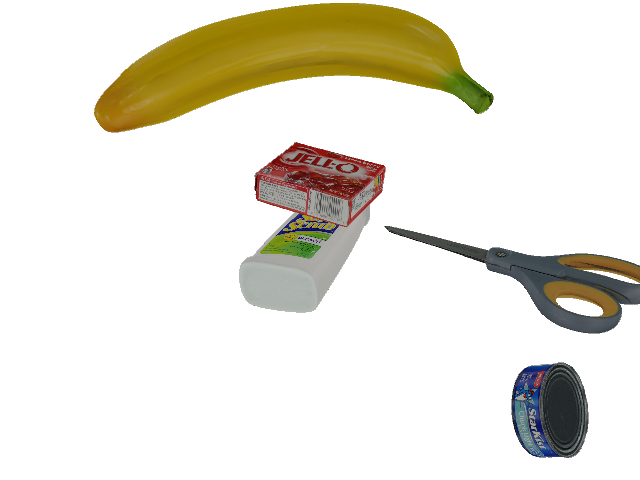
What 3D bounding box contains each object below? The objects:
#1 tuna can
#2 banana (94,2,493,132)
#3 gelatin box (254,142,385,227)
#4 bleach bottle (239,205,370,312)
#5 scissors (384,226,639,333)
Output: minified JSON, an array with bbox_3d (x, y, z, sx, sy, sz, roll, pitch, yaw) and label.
[{"bbox_3d":[0.210,0.155,0.977,0.034,0.086,0.085,-10,-7,40],"label":"tuna can"},{"bbox_3d":[-0.015,-0.090,0.537,0.197,0.037,0.069,-5,44,-8],"label":"banana"},{"bbox_3d":[0.000,-0.049,0.900,0.089,0.030,0.073,17,33,21],"label":"gelatin box"},{"bbox_3d":[-0.006,-0.007,1.331,0.103,0.068,0.250,7,33,19],"label":"bleach bottle"},{"bbox_3d":[0.130,0.025,0.748,0.202,0.016,0.096,8,30,17],"label":"scissors"}]
